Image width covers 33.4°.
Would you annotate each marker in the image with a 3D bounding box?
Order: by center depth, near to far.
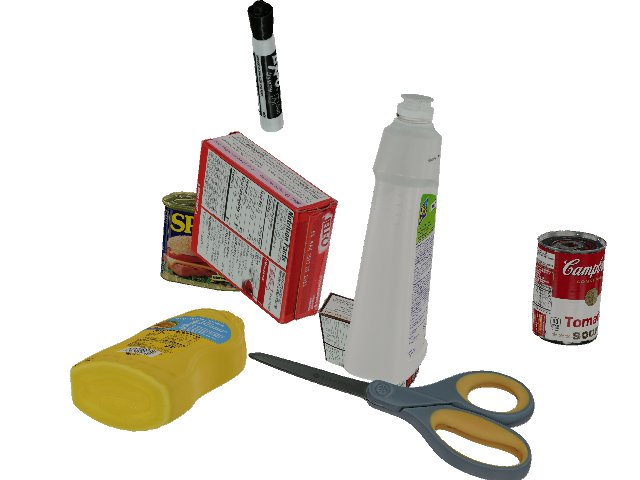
[{"bbox_3d":[-0.042,-0.133,0.822,0.020,0.020,0.121,0,-41,3],"label":"marker"}]

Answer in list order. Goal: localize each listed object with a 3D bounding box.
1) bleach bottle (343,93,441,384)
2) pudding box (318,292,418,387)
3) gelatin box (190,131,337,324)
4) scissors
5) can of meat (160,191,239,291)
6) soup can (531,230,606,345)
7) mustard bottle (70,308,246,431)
[{"bbox_3d":[0.071,-0.005,0.947,0.068,0.251,0.102,12,19,15],"label":"bleach bottle"},{"bbox_3d":[0.057,0.116,1.237,0.114,0.090,0.039,15,47,22],"label":"pudding box"},{"bbox_3d":[-0.033,-0.008,0.587,0.030,0.073,0.089,-19,41,-38],"label":"gelatin box"},{"bbox_3d":[0.058,0.098,0.730,0.202,0.016,0.096,27,43,24],"label":"scissors"},{"bbox_3d":[-0.113,0.002,1.093,0.102,0.084,0.057,10,16,13],"label":"can of meat"},{"bbox_3d":[0.253,0.048,1.091,0.068,0.102,0.068,0,17,0],"label":"soup can"},{"bbox_3d":[-0.118,0.099,0.904,0.096,0.058,0.191,5,15,25],"label":"mustard bottle"}]
